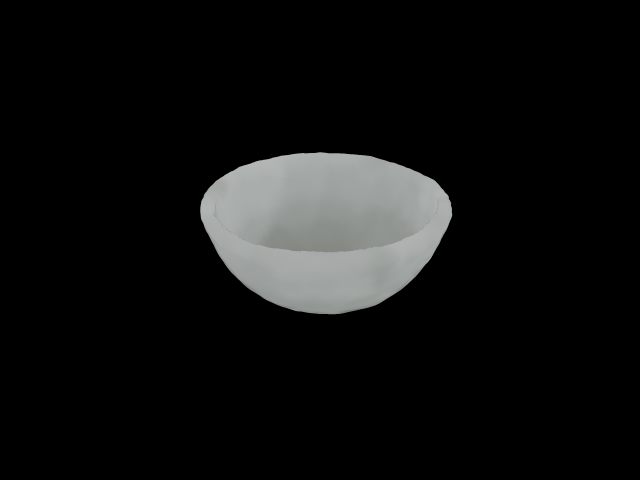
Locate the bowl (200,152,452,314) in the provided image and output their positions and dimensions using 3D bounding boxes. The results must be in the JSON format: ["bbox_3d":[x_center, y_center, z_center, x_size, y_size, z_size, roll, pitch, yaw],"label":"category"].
[{"bbox_3d":[0.004,0.001,0.400,0.167,0.075,0.167,0,30,0],"label":"bowl"}]
